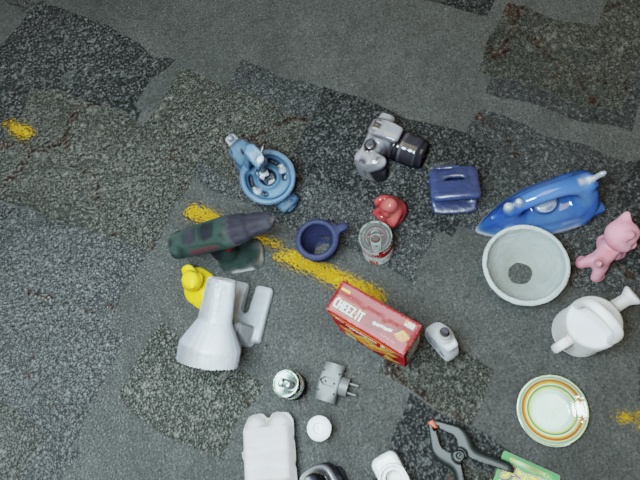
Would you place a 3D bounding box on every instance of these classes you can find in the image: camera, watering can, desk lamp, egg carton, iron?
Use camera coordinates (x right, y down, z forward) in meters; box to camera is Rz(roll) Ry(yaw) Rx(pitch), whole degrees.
[{"bbox_3d":[0.162,-0.200,1.263,0.136,0.101,0.143,24,78,15],"label":"camera"},{"bbox_3d":[0.503,0.148,1.051,0.100,0.194,0.173,32,80,17],"label":"watering can"},{"bbox_3d":[-0.189,0.163,1.143,0.117,0.214,0.203,10,74,12],"label":"desk lamp"},{"bbox_3d":[-0.098,0.417,1.125,0.107,0.069,0.150,-8,72,6],"label":"egg carton"},{"bbox_3d":[0.446,-0.075,1.158,0.258,0.141,0.118,-18,71,3],"label":"iron"}]

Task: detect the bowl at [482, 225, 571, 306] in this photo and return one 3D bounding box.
[{"bbox_3d":[0.409,0.058,1.157,0.167,0.075,0.167,-2,72,8],"label":"bowl"}]

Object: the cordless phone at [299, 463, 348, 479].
[{"bbox_3d":[0.012,0.480,1.027,0.094,0.185,0.147,-31,70,-1],"label":"cordless phone"}]

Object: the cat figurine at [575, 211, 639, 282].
[{"bbox_3d":[0.574,0.011,1.123,0.067,0.118,0.128,41,83,18],"label":"cat figurine"}]

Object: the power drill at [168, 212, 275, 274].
[{"bbox_3d":[-0.186,0.006,1.195,0.229,0.208,0.075,-11,71,5],"label":"power drill"}]

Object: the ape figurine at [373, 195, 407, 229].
[{"bbox_3d":[0.149,-0.066,1.227,0.076,0.092,0.078,-8,72,6],"label":"ape figurine"}]

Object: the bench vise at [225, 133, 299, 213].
[{"bbox_3d":[-0.147,-0.158,1.234,0.207,0.220,0.121,28,79,16],"label":"bench vise"}]

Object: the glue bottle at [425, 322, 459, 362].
[{"bbox_3d":[0.235,0.187,1.091,0.037,0.173,0.078,-36,71,-3],"label":"glue bottle"}]

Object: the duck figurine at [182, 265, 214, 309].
[{"bbox_3d":[-0.268,0.099,1.243,0.077,0.086,0.104,-29,71,-1],"label":"duck figurine"}]

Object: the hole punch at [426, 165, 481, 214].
[{"bbox_3d":[0.284,-0.116,1.222,0.108,0.091,0.101,-4,72,8],"label":"hole punch"}]

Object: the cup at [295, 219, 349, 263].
[{"bbox_3d":[0.011,0.004,1.225,0.118,0.095,0.091,-28,70,-1],"label":"cup"}]
